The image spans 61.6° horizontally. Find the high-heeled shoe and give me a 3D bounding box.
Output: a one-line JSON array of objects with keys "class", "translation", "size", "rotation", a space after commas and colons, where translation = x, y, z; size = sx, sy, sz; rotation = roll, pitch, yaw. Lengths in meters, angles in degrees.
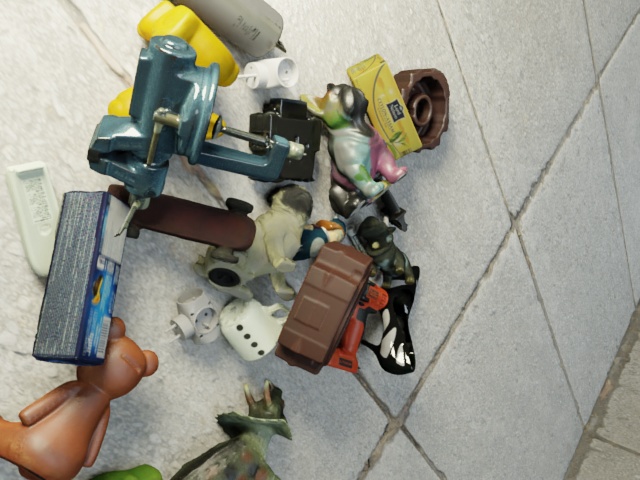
[{"class": "high-heeled shoe", "translation": [0.185, 0.160, 1.121], "size": [0.249, 0.145, 0.086], "rotation": [-55, 132, -19]}]

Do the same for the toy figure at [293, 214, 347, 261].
[{"class": "toy figure", "translation": [-0.003, -0.002, 0.963], "size": [0.154, 0.058, 0.064], "rotation": [-20, 157, -40]}]

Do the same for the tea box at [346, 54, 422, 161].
[{"class": "tea box", "translation": [0.116, -0.238, 0.971], "size": [0.068, 0.098, 0.169], "rotation": [-24, 115, 9]}]

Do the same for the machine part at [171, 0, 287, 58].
[{"class": "machine part", "translation": [-0.133, -0.326, 0.741], "size": [0.243, 0.079, 0.079], "rotation": [25, 82, -45]}]

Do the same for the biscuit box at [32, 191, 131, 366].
[{"class": "biscuit box", "translation": [-0.281, 0.045, 0.640], "size": [0.059, 0.063, 0.202], "rotation": [58, 35, -70]}]

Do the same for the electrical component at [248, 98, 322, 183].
[{"class": "electrical component", "translation": [-0.057, -0.160, 0.871], "size": [0.115, 0.058, 0.134], "rotation": [-8, 106, -45]}]

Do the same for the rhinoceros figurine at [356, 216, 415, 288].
[{"class": "rhinoceros figurine", "translation": [0.133, 0.023, 1.071], "size": [0.190, 0.073, 0.112], "rotation": [47, 40, -49]}]

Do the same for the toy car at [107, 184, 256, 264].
[{"class": "toy car", "translation": [-0.187, -0.029, 0.726], "size": [0.202, 0.053, 0.089], "rotation": [13, 84, -6]}]

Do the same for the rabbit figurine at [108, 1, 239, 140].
[{"class": "rabbit figurine", "translation": [-0.198, -0.199, 0.704], "size": [0.173, 0.122, 0.162], "rotation": [-51, 141, -6]}]

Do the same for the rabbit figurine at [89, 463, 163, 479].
[{"class": "rabbit figurine", "translation": [-0.260, 0.379, 0.713], "size": [0.159, 0.170, 0.121], "rotation": [36, 73, -44]}]

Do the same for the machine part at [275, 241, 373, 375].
[{"class": "machine part", "translation": [0.013, 0.108, 0.890], "size": [0.201, 0.087, 0.201], "rotation": [-17, 132, -81]}]

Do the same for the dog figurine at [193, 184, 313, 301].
[{"class": "dog figurine", "translation": [-0.100, -0.012, 0.856], "size": [0.121, 0.172, 0.191], "rotation": [111, -13, -48]}]

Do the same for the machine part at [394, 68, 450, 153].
[{"class": "machine part", "translation": [0.198, -0.264, 1.101], "size": [0.179, 0.056, 0.179], "rotation": [-13, 109, -41]}]

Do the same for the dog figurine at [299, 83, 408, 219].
[{"class": "dog figurine", "translation": [0.043, -0.165, 0.945], "size": [0.108, 0.191, 0.219], "rotation": [-31, 86, -33]}]

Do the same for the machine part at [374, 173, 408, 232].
[{"class": "machine part", "translation": [0.135, -0.082, 1.074], "size": [0.039, 0.084, 0.138], "rotation": [-28, 111, -1]}]

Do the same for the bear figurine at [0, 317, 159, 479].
[{"class": "bear figurine", "translation": [-0.311, 0.199, 0.682], "size": [0.120, 0.132, 0.196], "rotation": [57, 42, -37]}]

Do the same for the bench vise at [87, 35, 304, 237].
[{"class": "bench vise", "translation": [-0.141, -0.113, 0.640], "size": [0.240, 0.129, 0.223], "rotation": [12, 113, -20]}]

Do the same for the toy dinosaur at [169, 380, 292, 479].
[{"class": "toy dinosaur", "translation": [-0.174, 0.395, 0.849], "size": [0.405, 0.131, 0.192], "rotation": [-38, 112, -27]}]
